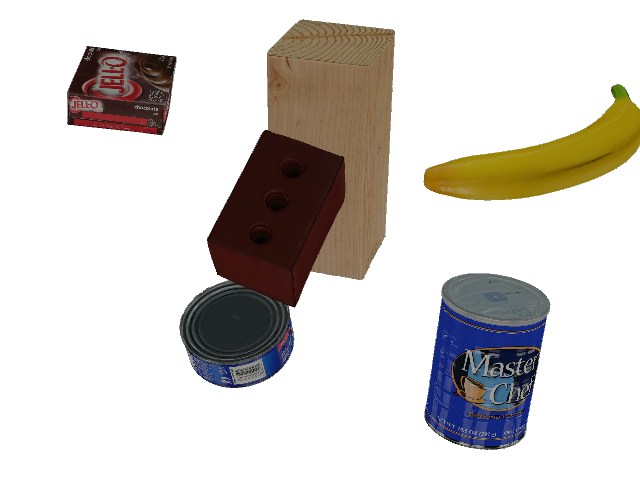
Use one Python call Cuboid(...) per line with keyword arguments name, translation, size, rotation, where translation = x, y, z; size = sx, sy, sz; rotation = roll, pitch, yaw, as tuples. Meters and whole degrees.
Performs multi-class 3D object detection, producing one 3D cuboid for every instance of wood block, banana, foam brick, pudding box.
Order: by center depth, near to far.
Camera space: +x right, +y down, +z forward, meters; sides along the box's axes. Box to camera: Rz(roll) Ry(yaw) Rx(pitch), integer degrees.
Cuboid(name="foam brick", translation=(-0.024, -0.012, 0.612), size=(0.053, 0.078, 0.051), rotation=(20, -22, 10))
Cuboid(name="banana", translation=(0.173, -0.063, 0.789), size=(0.197, 0.037, 0.070), rotation=(-23, 31, -23))
Cuboid(name="wood block", translation=(0.009, -0.080, 0.950), size=(0.091, 0.206, 0.090), rotation=(10, 33, 15))
Cuboid(name="pudding box", translation=(-0.187, -0.144, 1.015), size=(0.090, 0.039, 0.113), rotation=(7, 30, -6))

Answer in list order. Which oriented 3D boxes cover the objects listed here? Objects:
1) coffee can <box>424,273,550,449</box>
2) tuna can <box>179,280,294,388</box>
Cuboid(name="coffee can", translation=(0.160, 0.116, 1.038), size=(0.103, 0.140, 0.103), rotation=(5, 22, -2))
Cuboid(name="tuna can", translation=(-0.064, 0.072, 0.826), size=(0.086, 0.034, 0.086), rotation=(-5, 44, 5))
